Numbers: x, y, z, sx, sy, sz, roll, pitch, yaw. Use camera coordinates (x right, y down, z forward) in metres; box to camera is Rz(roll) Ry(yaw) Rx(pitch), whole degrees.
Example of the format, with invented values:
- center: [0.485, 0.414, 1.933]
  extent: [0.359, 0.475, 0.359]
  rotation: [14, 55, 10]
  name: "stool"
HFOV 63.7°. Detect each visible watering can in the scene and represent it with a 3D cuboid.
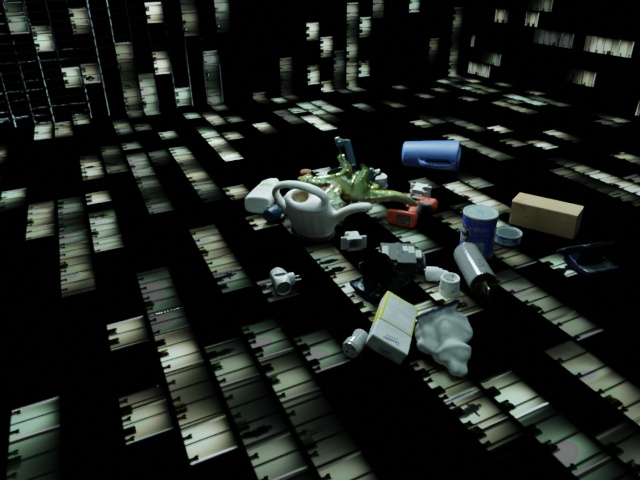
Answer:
- center: [0.005, -0.081, 1.609]
  extent: [0.349, 0.219, 0.106]
  rotation: [17, 54, 23]
  name: "watering can"

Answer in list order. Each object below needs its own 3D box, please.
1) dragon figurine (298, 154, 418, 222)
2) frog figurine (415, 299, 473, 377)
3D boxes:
- center: [0.103, -0.147, 1.760]
  extent: [0.413, 0.119, 0.247]
  rotation: [30, 62, 21]
  name: "dragon figurine"
- center: [0.290, 0.232, 1.164]
  extent: [0.138, 0.120, 0.162]
  rotation: [-7, 63, -29]
  name: "frog figurine"
